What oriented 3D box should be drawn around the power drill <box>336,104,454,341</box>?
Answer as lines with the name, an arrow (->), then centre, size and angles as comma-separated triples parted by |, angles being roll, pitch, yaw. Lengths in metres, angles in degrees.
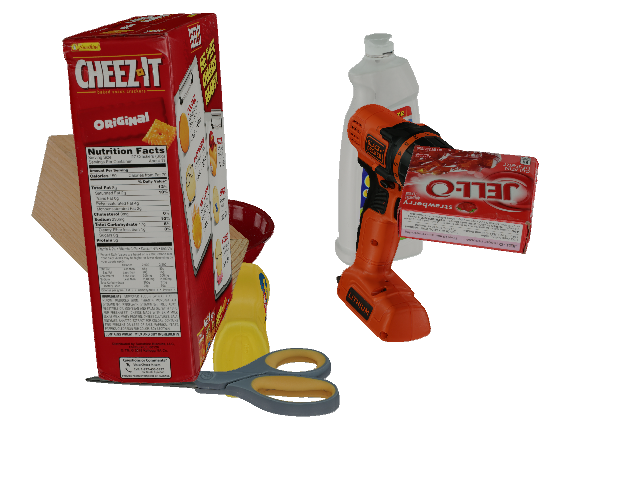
power drill -> 0.073, -0.009, 0.932 | 0.057, 0.188, 0.185 | -4, 26, -25

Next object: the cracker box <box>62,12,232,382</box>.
cracker box -> -0.107, -0.035, 0.702 | 0.072, 0.214, 0.164 | -2, 16, 5

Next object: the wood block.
wood block -> -0.170, -0.012, 0.981 | 0.090, 0.091, 0.206 | -6, 34, -45

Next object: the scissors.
scissors -> -0.078, 0.106, 0.866 | 0.202, 0.016, 0.096 | 8, 24, 15

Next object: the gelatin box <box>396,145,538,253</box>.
gelatin box -> 0.102, -0.030, 0.733 | 0.089, 0.030, 0.073 | 7, 42, 11

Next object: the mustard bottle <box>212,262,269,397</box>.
mustard bottle -> -0.084, 0.079, 1.158 | 0.058, 0.096, 0.191 | -1, 28, -2

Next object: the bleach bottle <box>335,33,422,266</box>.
bleach bottle -> 0.061, -0.101, 1.180 | 0.102, 0.251, 0.068 | -9, 24, -12

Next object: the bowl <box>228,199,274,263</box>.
bowl -> -0.138, 0.005, 1.329 | 0.162, 0.055, 0.162 | 1, 27, -1
